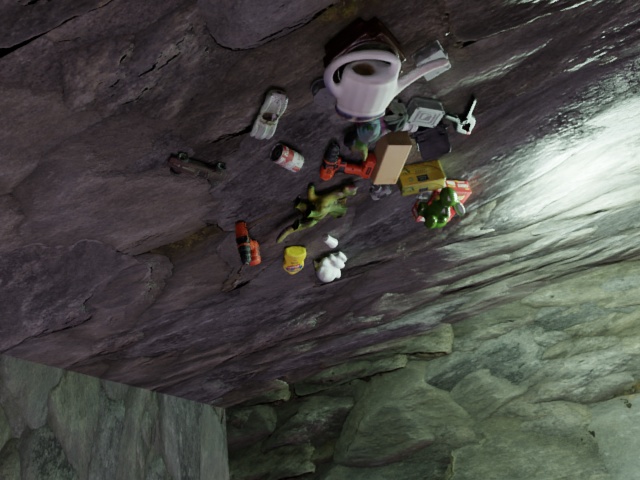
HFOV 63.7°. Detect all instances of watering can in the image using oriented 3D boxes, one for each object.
[{"bbox_3d":[0.174,-0.434,1.448,0.348,0.106,0.219,-3,146,-13],"label":"watering can"}]

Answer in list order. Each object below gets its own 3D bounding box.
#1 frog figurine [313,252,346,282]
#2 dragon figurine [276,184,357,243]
[{"bbox_3d":[0.057,0.127,2.396,0.158,0.126,0.135,-17,128,29],"label":"frog figurine"},{"bbox_3d":[0.006,-0.104,2.057,0.243,0.124,0.402,4,145,-36],"label":"dragon figurine"}]
